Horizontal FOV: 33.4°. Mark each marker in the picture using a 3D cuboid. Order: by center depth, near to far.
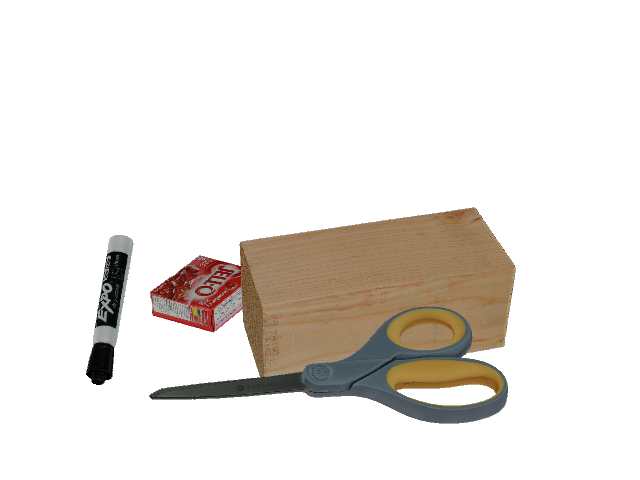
[{"bbox_3d":[-0.156,0.051,0.792,0.020,0.121,0.020,2,-33,1],"label":"marker"}]

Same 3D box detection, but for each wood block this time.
[{"bbox_3d":[0.043,0.046,0.882,0.206,0.090,0.091,-8,36,-12],"label":"wood block"}]

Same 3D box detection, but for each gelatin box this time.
[{"bbox_3d":[-0.111,0.050,1.046,0.073,0.030,0.089,13,31,26],"label":"gelatin box"}]

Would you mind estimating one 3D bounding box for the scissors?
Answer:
[{"bbox_3d":[0.009,0.069,0.627,0.202,0.016,0.096,6,38,3],"label":"scissors"}]
